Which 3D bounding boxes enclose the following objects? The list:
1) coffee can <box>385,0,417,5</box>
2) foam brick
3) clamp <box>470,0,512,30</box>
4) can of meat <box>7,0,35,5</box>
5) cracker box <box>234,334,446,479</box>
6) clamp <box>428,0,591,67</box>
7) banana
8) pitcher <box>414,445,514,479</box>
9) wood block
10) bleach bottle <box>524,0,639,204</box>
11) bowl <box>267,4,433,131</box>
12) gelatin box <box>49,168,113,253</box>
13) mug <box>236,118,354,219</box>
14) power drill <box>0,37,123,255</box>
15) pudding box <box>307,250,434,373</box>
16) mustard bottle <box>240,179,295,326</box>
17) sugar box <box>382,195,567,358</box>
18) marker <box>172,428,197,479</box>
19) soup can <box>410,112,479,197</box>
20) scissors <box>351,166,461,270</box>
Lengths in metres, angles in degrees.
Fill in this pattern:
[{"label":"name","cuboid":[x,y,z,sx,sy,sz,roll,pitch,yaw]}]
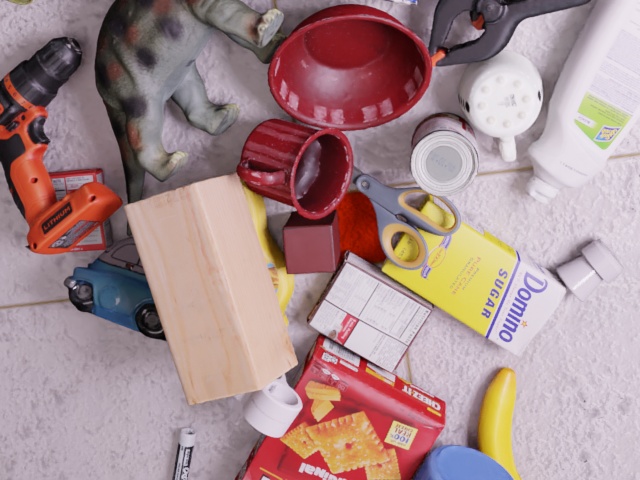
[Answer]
[{"label":"coffee can","cuboid":[0.060,-0.305,1.015,0.103,0.102,0.140,14,107,3]},{"label":"foam brick","cuboid":[-0.007,0.001,1.122,0.053,0.078,0.051,-2,104,7]},{"label":"clamp","cuboid":[0.223,-0.288,1.034,0.164,0.036,0.210,28,110,-5]},{"label":"can of meat","cuboid":[-0.314,-0.279,1.077,0.102,0.084,0.057,20,107,1]},{"label":"cracker box","cuboid":[0.018,0.238,1.188,0.164,0.072,0.214,29,108,-1]},{"label":"clamp","cuboid":[0.175,-0.223,1.022,0.120,0.039,0.172,41,119,4]},{"label":"banana","cuboid":[0.210,0.238,1.187,0.069,0.037,0.198,-23,104,-8]},{"label":"pitcher","cuboid":[0.133,0.350,1.167,0.145,0.149,0.243,33,115,25]},{"label":"wood block","cuboid":[-0.107,0.047,1.062,0.090,0.090,0.206,-16,94,25]},{"label":"bleach bottle","cuboid":[0.274,-0.150,1.051,0.102,0.068,0.251,25,109,-14]},{"label":"bowl","cuboid":[0.028,-0.180,1.055,0.162,0.055,0.162,-2,145,-1]},{"label":"gelatin box","cuboid":[-0.271,-0.032,1.169,0.073,0.030,0.089,-4,101,8]},{"label":"mug","cuboid":[-0.034,-0.073,1.072,0.082,0.117,0.093,21,118,38]},{"label":"power drill","cuboid":[-0.283,-0.094,1.109,0.185,0.057,0.188,-39,73,21]},{"label":"pudding box","cuboid":[0.054,0.078,1.157,0.113,0.039,0.090,30,106,-4]},{"label":"mustard bottle","cuboid":[-0.080,0.031,1.149,0.096,0.058,0.191,-18,103,19]},{"label":"sugar box","cuboid":[0.162,0.038,1.128,0.176,0.048,0.093,32,105,-1]},{"label":"marker","cuboid":[-0.163,0.277,1.249,0.020,0.020,0.121,13,106,3]},{"label":"soup can","cuboid":[0.124,-0.087,1.069,0.068,0.102,0.068,2,106,6]},{"label":"scissors","cuboid":[0.048,-0.037,1.108,0.202,0.016,0.096,22,102,18]}]
